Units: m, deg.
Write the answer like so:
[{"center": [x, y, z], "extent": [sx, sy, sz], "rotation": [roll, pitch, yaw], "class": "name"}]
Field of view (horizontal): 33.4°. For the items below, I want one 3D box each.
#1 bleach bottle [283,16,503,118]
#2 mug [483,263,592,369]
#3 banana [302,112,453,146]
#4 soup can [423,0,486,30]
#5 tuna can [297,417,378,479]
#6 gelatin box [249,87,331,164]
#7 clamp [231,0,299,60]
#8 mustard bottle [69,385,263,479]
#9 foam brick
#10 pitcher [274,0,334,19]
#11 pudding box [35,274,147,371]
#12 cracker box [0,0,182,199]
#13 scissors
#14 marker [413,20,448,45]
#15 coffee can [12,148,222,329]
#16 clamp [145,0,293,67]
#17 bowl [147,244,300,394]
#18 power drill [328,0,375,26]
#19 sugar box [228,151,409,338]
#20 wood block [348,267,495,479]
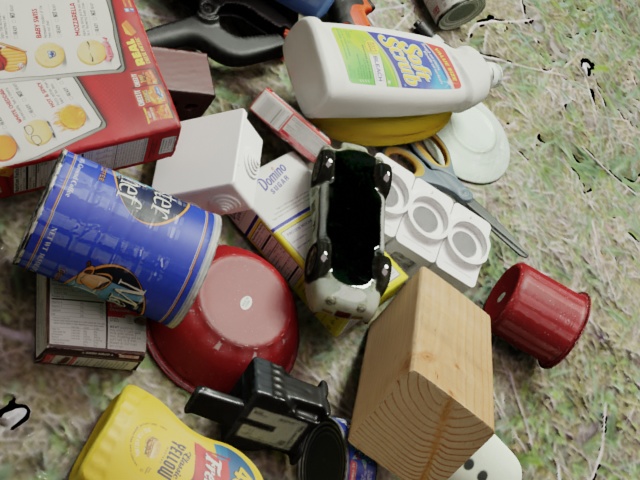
[{"center": [0.089, -0.182, 1.134], "extent": [0.250, 0.068, 0.102], "rotation": [-6, 71, -32], "class": "bleach bottle"}, {"center": [0.226, 0.072, 1.136], "extent": [0.081, 0.093, 0.117], "rotation": [30, 22, -8], "class": "mug"}, {"center": [0.077, -0.133, 1.174], "extent": [0.197, 0.037, 0.070], "rotation": [-16, 52, -28], "class": "banana"}, {"center": [0.154, -0.320, 1.318], "extent": [0.068, 0.069, 0.102], "rotation": [-13, 72, -36], "class": "soup can"}, {"center": [0.015, 0.198, 0.931], "extent": [0.033, 0.086, 0.086], "rotation": [11, 59, -28], "class": "tuna can"}, {"center": [-0.030, -0.118, 1.094], "extent": [0.089, 0.030, 0.073], "rotation": [40, 7, -7], "class": "gelatin box"}, {"center": [-0.085, -0.272, 1.168], "extent": [0.120, 0.039, 0.171], "rotation": [-18, 72, -23], "class": "clamp"}, {"center": [-0.102, 0.206, 0.874], "extent": [0.191, 0.058, 0.096], "rotation": [34, 47, -11], "class": "mustard bottle"}, {"center": [-0.150, -0.153, 1.050], "extent": [0.078, 0.053, 0.051], "rotation": [1, 64, -30], "class": "foam brick"}, {"center": [-0.081, -0.326, 1.101], "extent": [0.242, 0.145, 0.149], "rotation": [30, 89, -7], "class": "pitcher"}, {"center": [-0.196, 0.052, 0.917], "extent": [0.089, 0.039, 0.113], "rotation": [8, 58, -26], "class": "pudding box"}, {"center": [-0.250, -0.130, 0.938], "extent": [0.213, 0.072, 0.164], "rotation": [-16, 72, -20], "class": "cracker box"}, {"center": [0.138, -0.048, 1.168], "extent": [0.096, 0.016, 0.202], "rotation": [-18, 64, -29], "class": "scissors"}, {"center": [0.158, -0.221, 1.296], "extent": [0.121, 0.020, 0.020], "rotation": [46, 50, -1], "class": "marker"}, {"center": [-0.165, 0.000, 0.873], "extent": [0.140, 0.103, 0.102], "rotation": [24, 54, -15], "class": "coffee can"}, {"center": [-0.124, -0.239, 1.106], "extent": [0.209, 0.036, 0.164], "rotation": [6, 65, -17], "class": "clamp"}, {"center": [-0.079, 0.065, 0.969], "extent": [0.161, 0.055, 0.162], "rotation": [14, 58, -24], "class": "bowl"}, {"center": [0.060, -0.259, 1.236], "extent": [0.184, 0.057, 0.188], "rotation": [-17, 71, -32], "class": "power drill"}, {"center": [-0.007, 0.001, 1.043], "extent": [0.093, 0.048, 0.176], "rotation": [-31, 72, -39], "class": "sugar box"}, {"center": [0.096, 0.120, 0.964], "extent": [0.090, 0.091, 0.206], "rotation": [37, 22, -8], "class": "wood block"}]
